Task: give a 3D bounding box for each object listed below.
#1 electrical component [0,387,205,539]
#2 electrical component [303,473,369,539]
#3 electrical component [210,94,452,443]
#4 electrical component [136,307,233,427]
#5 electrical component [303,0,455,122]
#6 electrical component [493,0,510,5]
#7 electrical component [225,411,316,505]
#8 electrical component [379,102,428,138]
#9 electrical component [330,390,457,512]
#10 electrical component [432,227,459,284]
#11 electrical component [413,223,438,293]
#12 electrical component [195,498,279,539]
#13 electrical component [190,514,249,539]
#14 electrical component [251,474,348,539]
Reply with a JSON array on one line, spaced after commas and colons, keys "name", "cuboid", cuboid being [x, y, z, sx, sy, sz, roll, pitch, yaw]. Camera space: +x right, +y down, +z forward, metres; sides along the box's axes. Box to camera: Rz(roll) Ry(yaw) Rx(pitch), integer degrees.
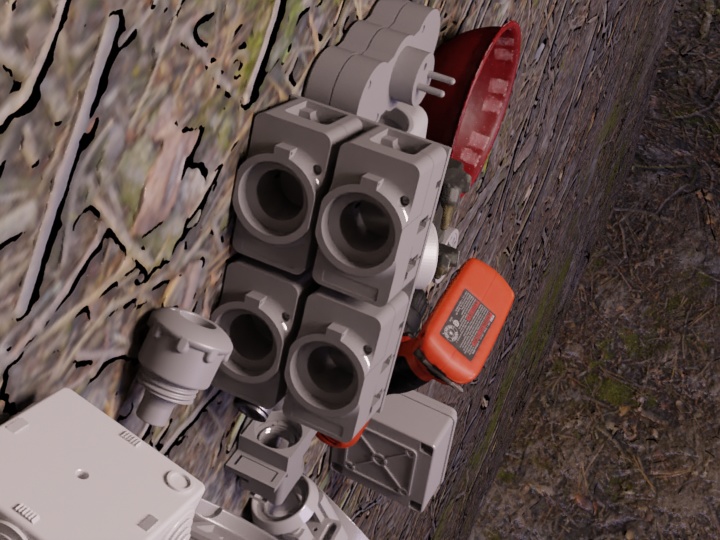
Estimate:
[{"name": "electrical component", "cuboid": [-0.127, 0.104, 0.462, 0.048, 0.100, 0.100, -62, 169, 25]}, {"name": "electrical component", "cuboid": [-0.030, 0.231, 0.958, 0.064, 0.099, 0.099, -58, 162, -14]}, {"name": "electrical component", "cuboid": [-0.025, 0.002, 0.657, 0.060, 0.105, 0.186, -40, 147, -60]}, {"name": "electrical component", "cuboid": [-0.101, 0.054, 0.584, 0.062, 0.048, 0.048, -64, 165, 7]}, {"name": "electrical component", "cuboid": [0.026, -0.131, 0.713, 0.138, 0.074, 0.052, -53, 158, -45]}, {"name": "electrical component", "cuboid": [0.118, -0.255, 0.876, 0.042, 0.081, 0.063, -59, -176, -32]}, {"name": "electrical component", "cuboid": [-0.065, 0.140, 0.819, 0.081, 0.042, 0.063, -50, 157, -47]}, {"name": "electrical component", "cuboid": [0.008, -0.080, 0.755, 0.095, 0.054, 0.059, -54, 159, -42]}, {"name": "electrical component", "cuboid": [0.031, 0.167, 1.053, 0.056, 0.109, 0.108, -50, 156, -43]}, {"name": "electrical component", "cuboid": [0.062, -0.021, 1.027, 0.055, 0.047, 0.055, 21, 90, -75]}, {"name": "electrical component", "cuboid": [0.000, 0.000, 0.807, 0.138, 0.074, 0.052, 133, -42, -64]}, {"name": "electrical component", "cuboid": [-0.091, 0.191, 0.683, 0.060, 0.108, 0.108, -61, 163, -7]}, {"name": "electrical component", "cuboid": [-0.134, 0.217, 0.568, 0.186, 0.105, 0.060, -67, 164, -6]}, {"name": "electrical component", "cuboid": [-0.055, 0.202, 0.881, 0.058, 0.078, 0.057, -57, 140, -35]}]
